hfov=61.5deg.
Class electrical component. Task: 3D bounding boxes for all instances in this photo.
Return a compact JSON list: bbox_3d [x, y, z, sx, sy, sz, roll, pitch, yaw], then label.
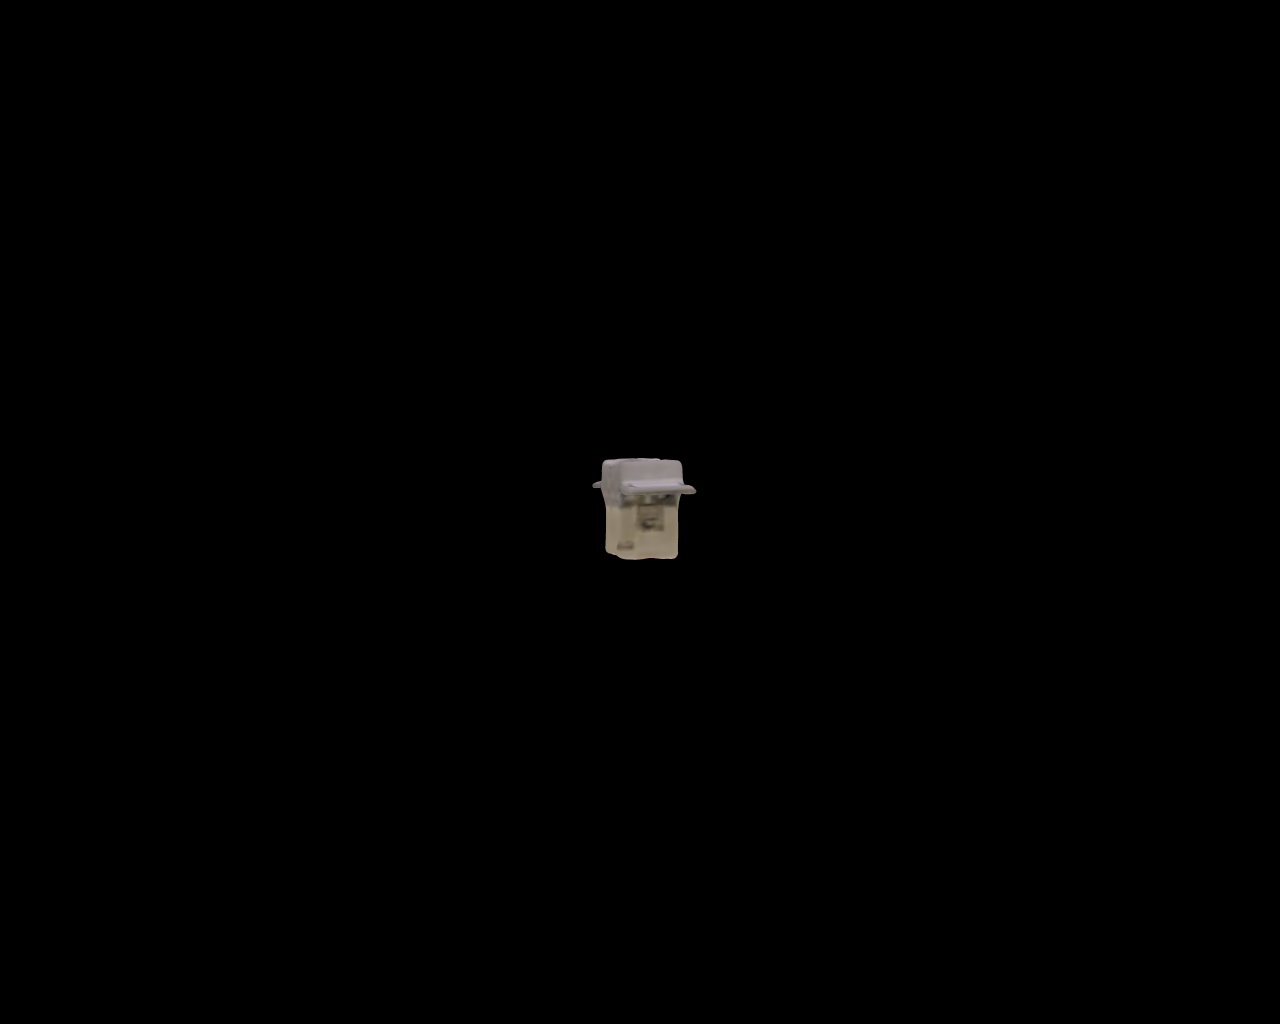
[{"bbox_3d":[0.001,-0.003,0.650,0.042,0.063,0.081,-1,5,-15],"label":"electrical component"}]
